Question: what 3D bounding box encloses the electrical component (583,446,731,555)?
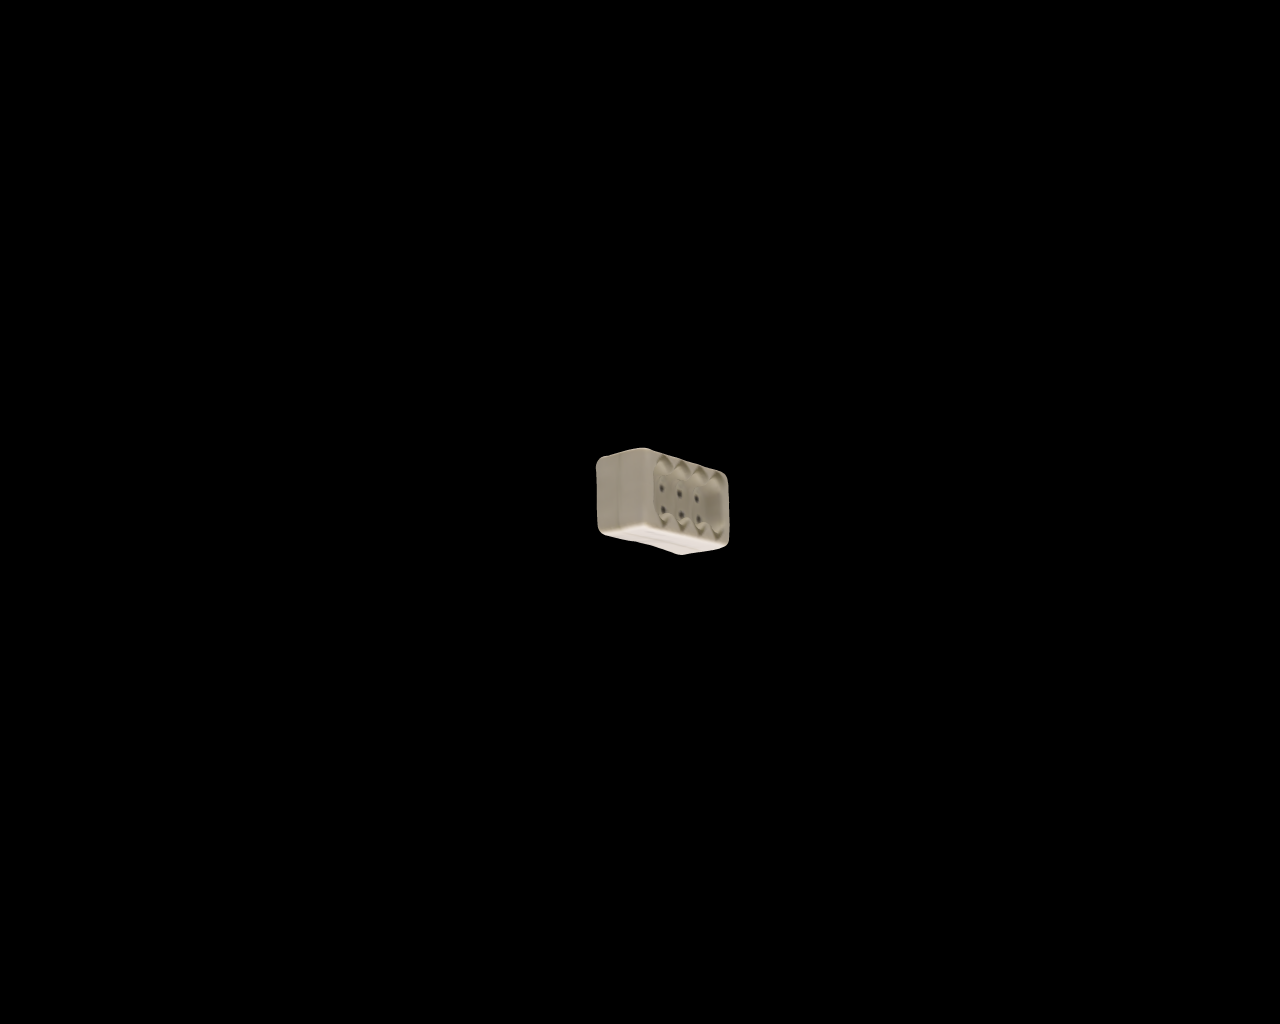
[{"bbox_3d":[0.001,-0.003,0.650,0.075,0.047,0.083,-11,-17,38],"label":"electrical component"}]
